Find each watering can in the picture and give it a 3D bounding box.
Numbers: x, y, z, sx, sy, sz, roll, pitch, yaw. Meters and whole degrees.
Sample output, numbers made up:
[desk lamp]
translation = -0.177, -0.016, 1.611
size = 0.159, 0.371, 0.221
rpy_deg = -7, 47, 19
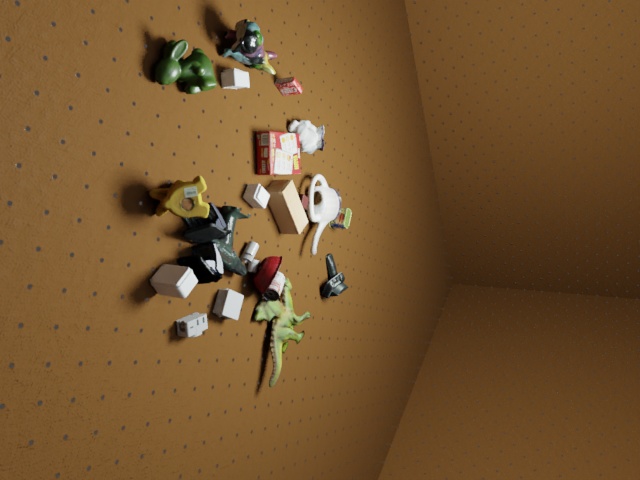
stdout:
[watering can]
translation = 0.007, -0.114, 2.258
size = 0.225, 0.104, 0.348
rpy_deg = -1, 91, -61

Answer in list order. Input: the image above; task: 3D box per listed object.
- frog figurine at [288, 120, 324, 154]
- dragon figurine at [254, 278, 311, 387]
[frog figurine]
translation = -0.069, -0.435, 2.153
size = 0.159, 0.123, 0.137
rpy_deg = 10, 92, -24
[dragon figurine]
translation = -0.176, 0.329, 1.996
size = 0.239, 0.121, 0.420
rpy_deg = 45, 49, -29
